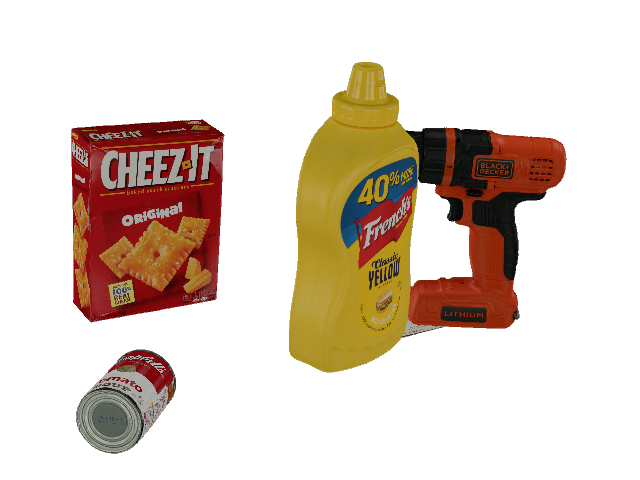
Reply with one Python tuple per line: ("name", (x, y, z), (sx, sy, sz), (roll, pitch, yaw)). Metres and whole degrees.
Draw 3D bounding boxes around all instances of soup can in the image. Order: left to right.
("soup can", (-0.189, 0.156, 1.039), (0.068, 0.068, 0.102), (0, 15, 11))

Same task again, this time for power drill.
("power drill", (0.123, -0.013, 0.982), (0.184, 0.188, 0.057), (4, 26, 1))

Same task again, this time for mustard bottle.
("mustard bottle", (0.024, -0.018, 0.678), (0.058, 0.192, 0.096), (21, 30, 36))

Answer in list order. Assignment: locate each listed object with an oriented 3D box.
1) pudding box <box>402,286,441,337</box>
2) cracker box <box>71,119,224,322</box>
("pudding box", (0.146, 0.100, 1.564), (0.113, 0.039, 0.090), (-14, 22, -19))
("cracker box", (-0.199, -0.024, 1.232), (0.163, 0.214, 0.072), (-8, 24, -30))
